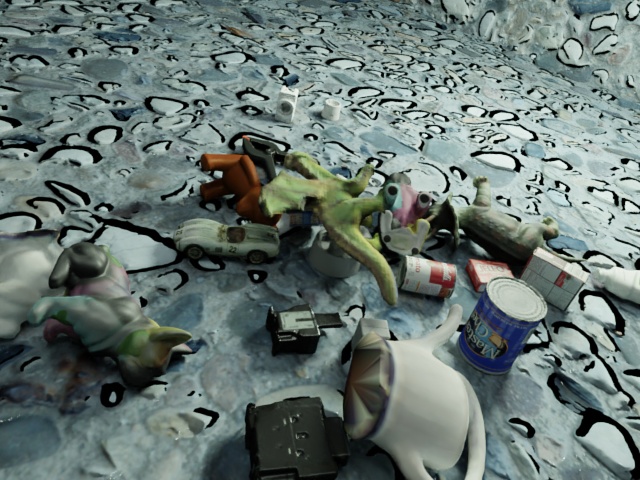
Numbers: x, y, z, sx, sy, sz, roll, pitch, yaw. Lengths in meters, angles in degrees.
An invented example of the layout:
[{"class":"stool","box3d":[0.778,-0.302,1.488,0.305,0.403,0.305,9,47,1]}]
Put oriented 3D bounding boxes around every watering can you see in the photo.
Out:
[{"class":"watering can","box3d":[0.145,0.204,0.767,0.223,0.102,0.356,26,40,-15]}]

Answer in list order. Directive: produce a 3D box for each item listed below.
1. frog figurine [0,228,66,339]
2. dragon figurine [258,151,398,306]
[{"class":"frog figurine","box3d":[-0.459,0.071,0.796,0.137,0.121,0.161,2,73,-29]},{"class":"dragon figurine","box3d":[0.003,-0.049,0.969,0.243,0.119,0.420,5,39,-11]}]
